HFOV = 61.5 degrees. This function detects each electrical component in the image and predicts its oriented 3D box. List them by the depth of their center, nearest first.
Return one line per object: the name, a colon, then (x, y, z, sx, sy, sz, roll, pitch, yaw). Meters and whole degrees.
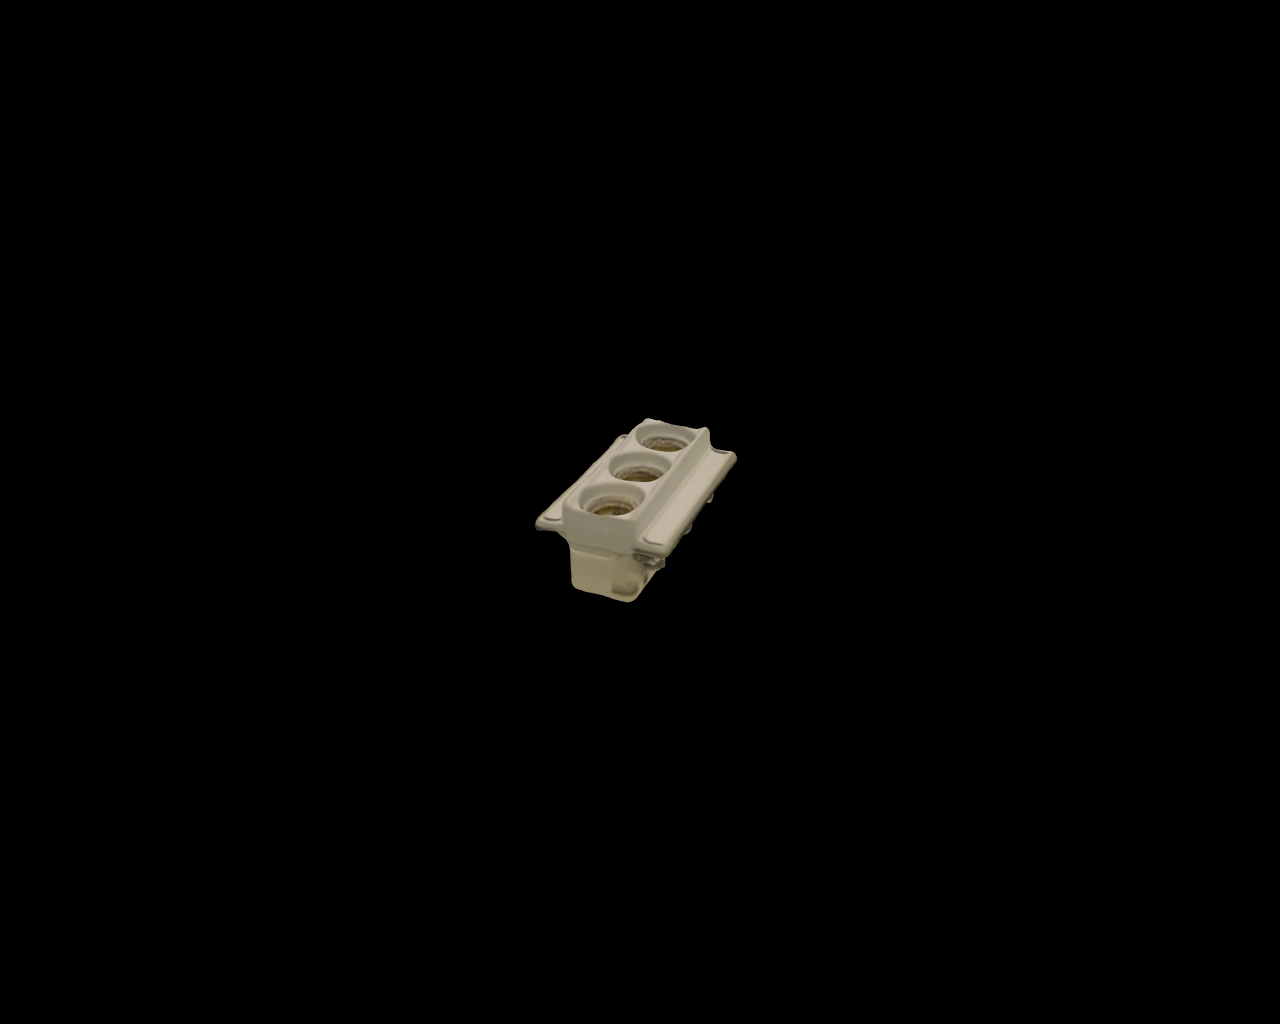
electrical component: (0.001, -0.003, 0.650, 0.079, 0.063, 0.121, 12, 33, 19)
